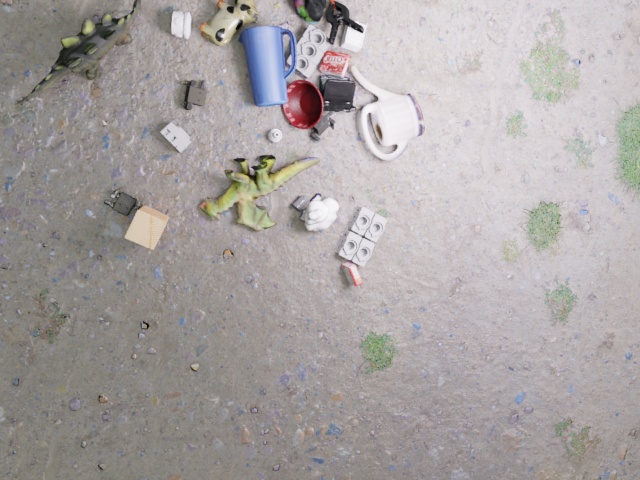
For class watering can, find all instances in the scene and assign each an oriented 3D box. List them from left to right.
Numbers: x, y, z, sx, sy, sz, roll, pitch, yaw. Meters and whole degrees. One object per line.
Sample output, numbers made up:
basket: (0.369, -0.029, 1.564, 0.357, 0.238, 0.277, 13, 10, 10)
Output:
watering can: (0.236, -0.451, 1.775, 0.225, 0.104, 0.345, -18, 99, -13)

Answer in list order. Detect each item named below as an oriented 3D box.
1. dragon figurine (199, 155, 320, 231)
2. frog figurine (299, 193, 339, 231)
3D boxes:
dragon figurine: (-0.196, -0.149, 1.712, 0.411, 0.124, 0.238, -5, 114, -12)
frog figurine: (0.005, -0.087, 1.720, 0.138, 0.160, 0.121, -35, 105, -8)
